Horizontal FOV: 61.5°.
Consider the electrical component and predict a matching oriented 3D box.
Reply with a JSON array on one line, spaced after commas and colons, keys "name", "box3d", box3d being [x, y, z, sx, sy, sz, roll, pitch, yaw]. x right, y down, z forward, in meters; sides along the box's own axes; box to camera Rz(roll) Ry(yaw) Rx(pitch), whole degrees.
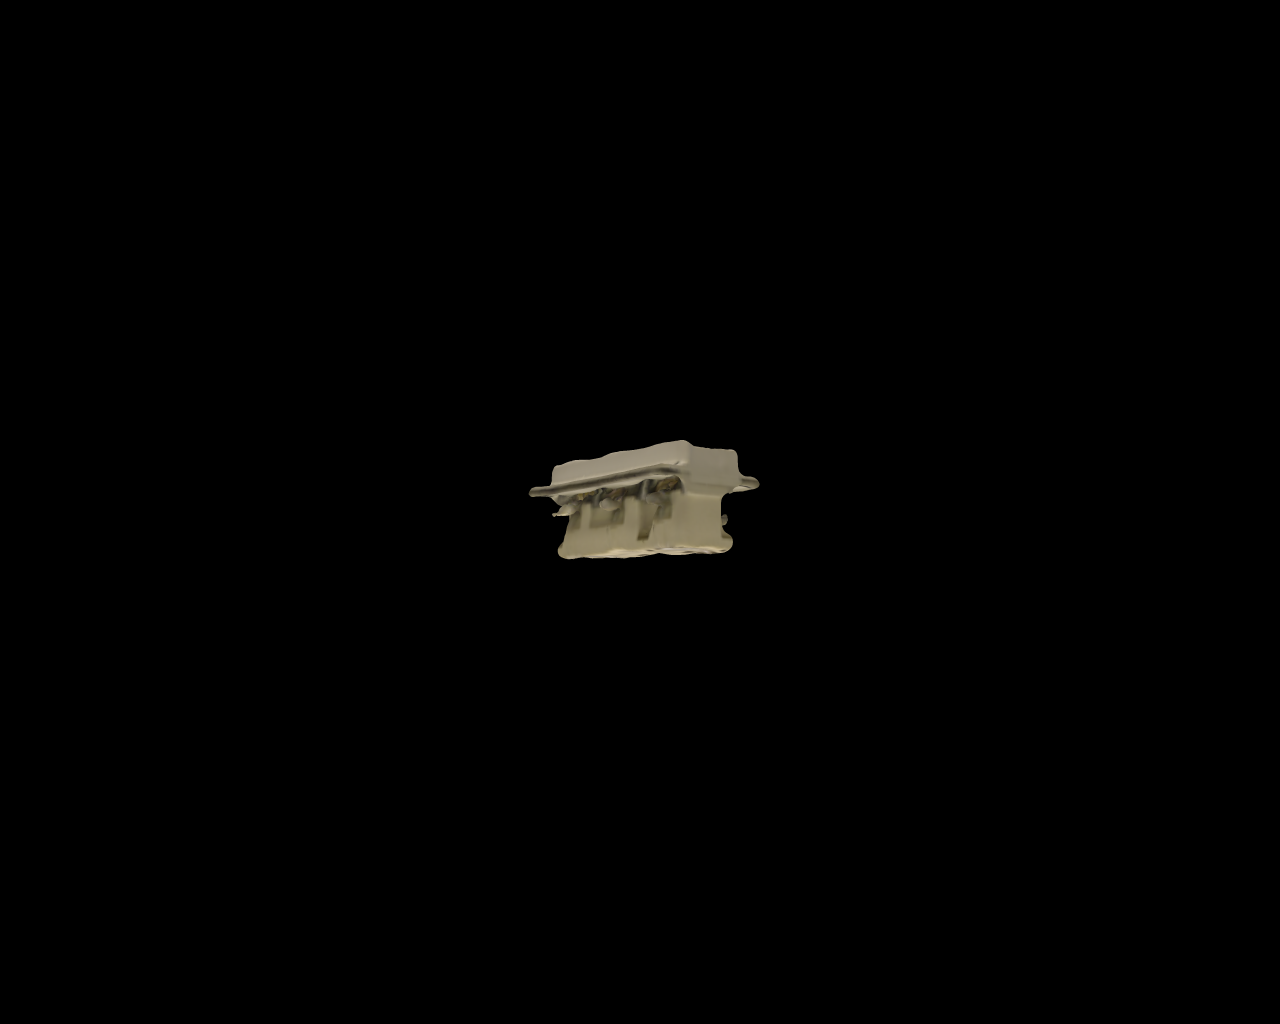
[{"name": "electrical component", "box3d": [0.001, -0.003, 0.650, 0.079, 0.063, 0.121, 6, -9, -43]}]
